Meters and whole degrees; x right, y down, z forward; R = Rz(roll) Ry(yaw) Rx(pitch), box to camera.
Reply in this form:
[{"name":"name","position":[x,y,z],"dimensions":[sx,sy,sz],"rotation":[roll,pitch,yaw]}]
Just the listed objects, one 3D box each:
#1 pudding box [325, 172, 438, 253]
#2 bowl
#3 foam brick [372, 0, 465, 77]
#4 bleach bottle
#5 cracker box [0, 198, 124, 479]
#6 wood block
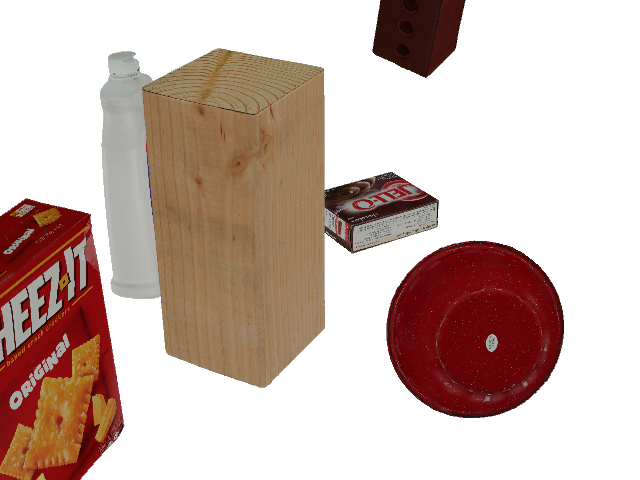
[{"name":"pudding box","position":[0.056,-0.032,1.143],"dimensions":[0.113,0.039,0.090],"rotation":[-19,31,-25]},{"name":"bowl","position":[0.141,0.083,0.928],"dimensions":[0.162,0.162,0.055],"rotation":[0,6,-5]},{"name":"foam brick","position":[0.079,-0.178,0.833],"dimensions":[0.053,0.078,0.051],"rotation":[28,52,18]},{"name":"bleach bottle","position":[-0.194,-0.071,1.125],"dimensions":[0.068,0.251,0.102],"rotation":[4,27,18]},{"name":"cracker box","position":[-0.226,0.102,0.800],"dimensions":[0.072,0.214,0.164],"rotation":[11,33,21]},{"name":"wood block","position":[-0.056,-0.015,0.740],"dimensions":[0.090,0.206,0.090],"rotation":[16,33,26]}]
